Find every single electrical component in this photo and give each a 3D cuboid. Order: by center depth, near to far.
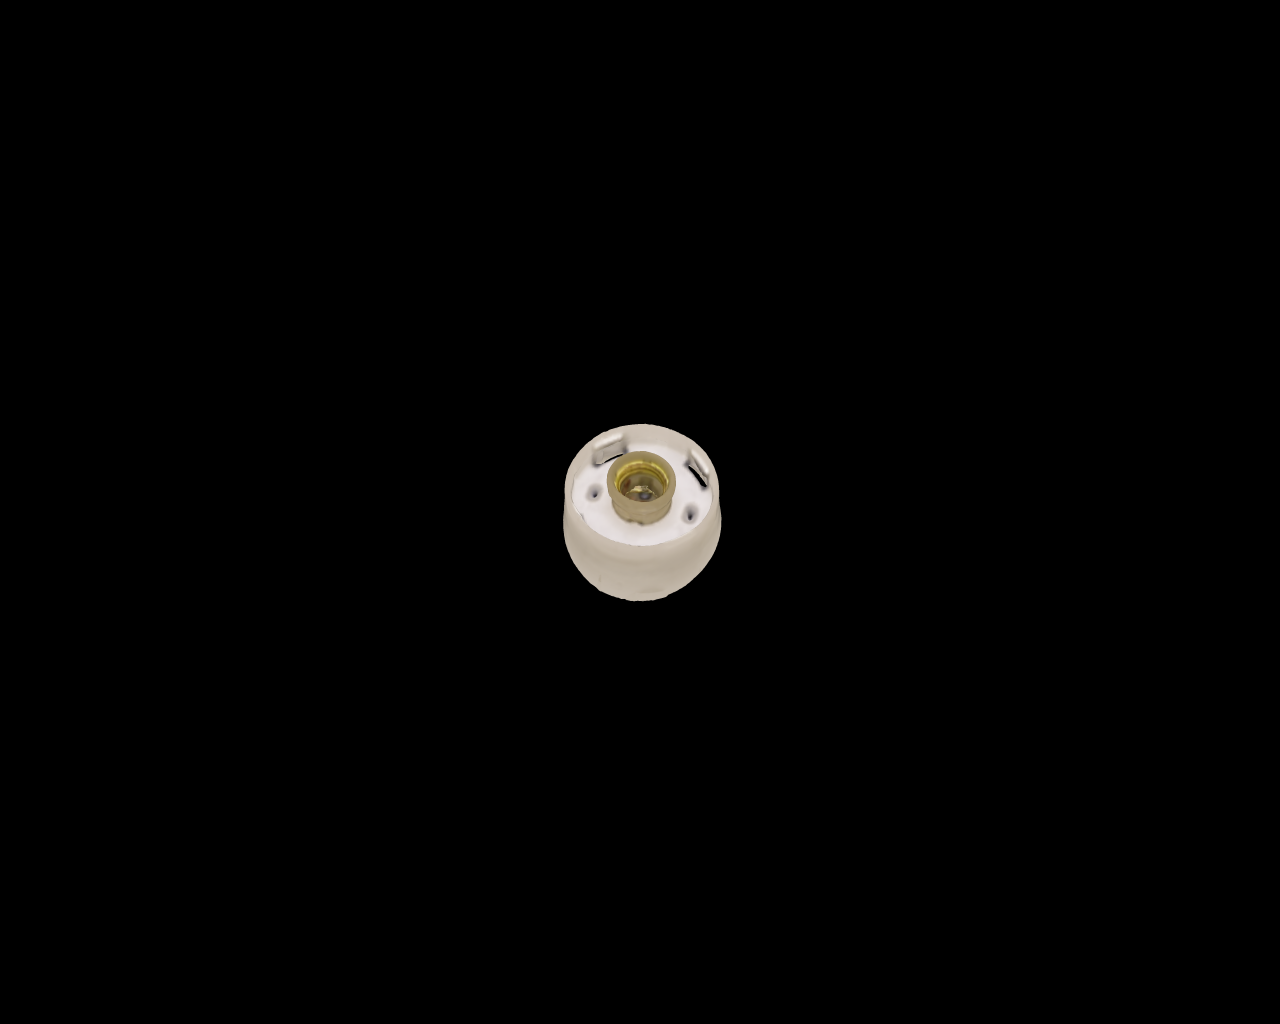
[{"bbox_3d":[0.001,-0.003,0.650,0.099,0.099,0.064,0,-33,0],"label":"electrical component"}]
